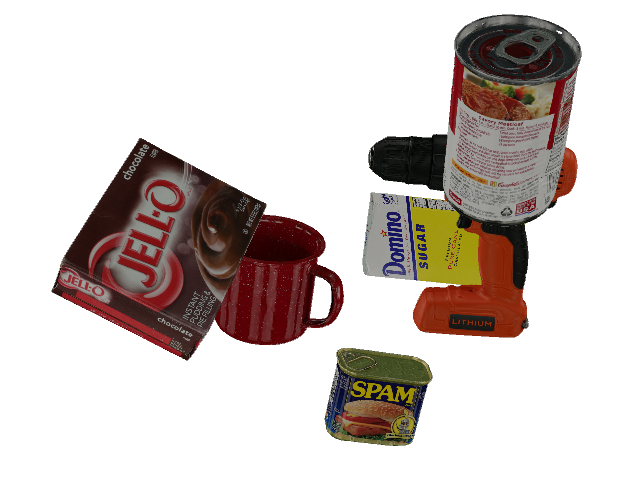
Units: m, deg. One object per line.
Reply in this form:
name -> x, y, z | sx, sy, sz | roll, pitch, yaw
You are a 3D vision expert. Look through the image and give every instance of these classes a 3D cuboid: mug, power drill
mug -> -0.035, 0.037, 0.889 | 0.117, 0.081, 0.093 | 16, 27, 18
power drill -> 0.130, -0.006, 0.974 | 0.184, 0.188, 0.057 | 5, 26, 2

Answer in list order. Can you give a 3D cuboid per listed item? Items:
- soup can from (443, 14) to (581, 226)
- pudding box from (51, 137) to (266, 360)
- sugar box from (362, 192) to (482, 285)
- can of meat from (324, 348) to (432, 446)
soup can -> 0.107, -0.067, 0.608 | 0.068, 0.102, 0.068 | 0, 42, 0
pudding box -> -0.094, 0.003, 0.634 | 0.090, 0.113, 0.039 | 28, -45, -7
sugar box -> 0.140, 0.001, 1.232 | 0.176, 0.093, 0.048 | 4, 23, -3
can of meat -> 0.059, 0.168, 1.139 | 0.102, 0.084, 0.057 | 9, 21, -9
